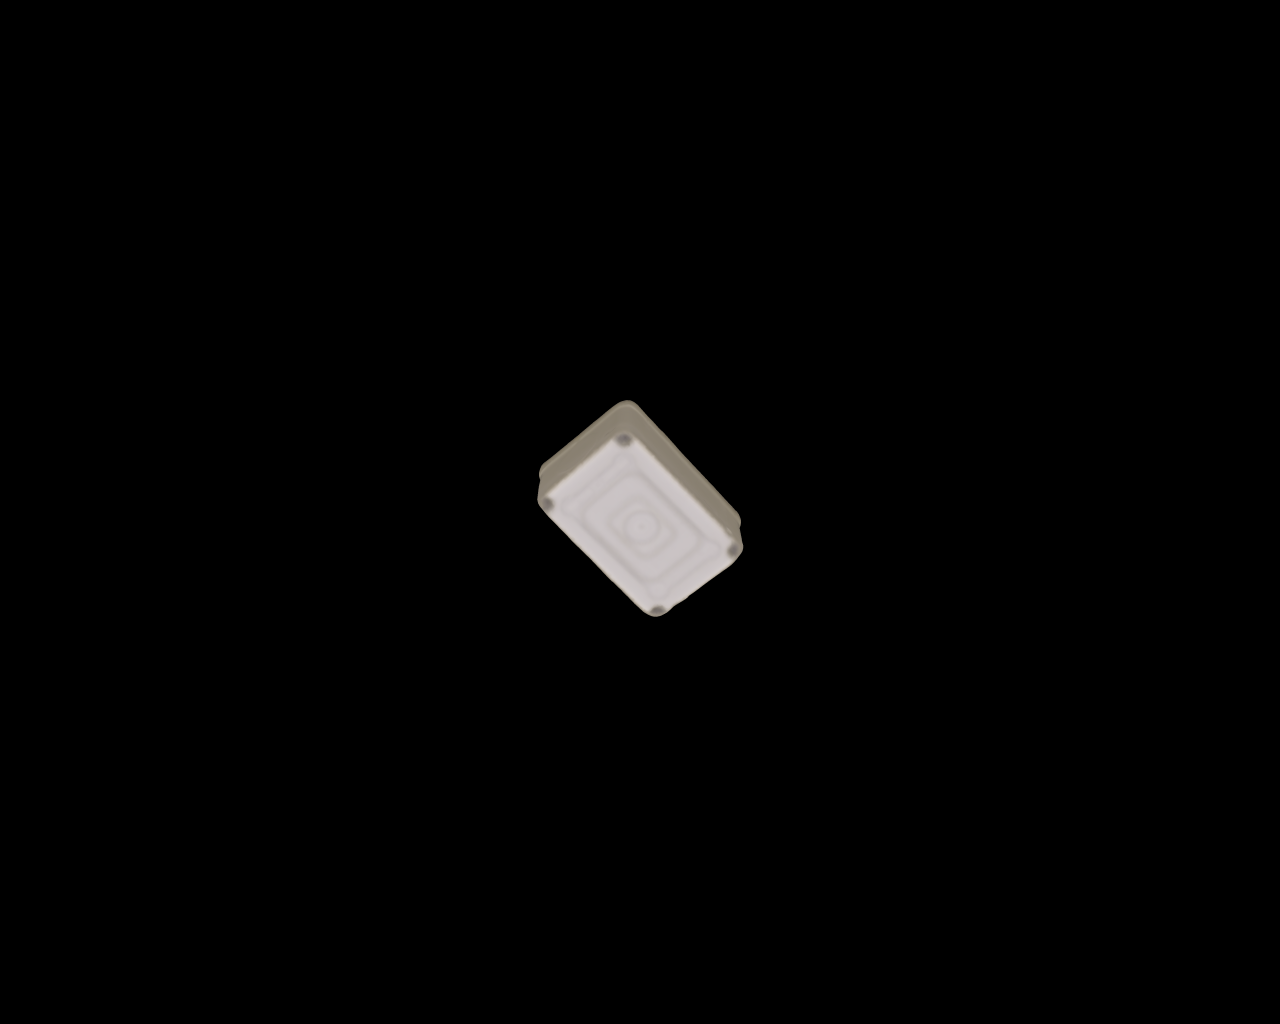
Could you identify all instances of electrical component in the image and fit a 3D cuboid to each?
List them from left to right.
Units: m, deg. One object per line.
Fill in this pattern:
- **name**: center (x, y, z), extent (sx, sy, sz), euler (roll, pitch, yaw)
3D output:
- **electrical component**: center (0.001, -0.003, 0.650), extent (0.078, 0.113, 0.057), euler (-38, 20, 16)
